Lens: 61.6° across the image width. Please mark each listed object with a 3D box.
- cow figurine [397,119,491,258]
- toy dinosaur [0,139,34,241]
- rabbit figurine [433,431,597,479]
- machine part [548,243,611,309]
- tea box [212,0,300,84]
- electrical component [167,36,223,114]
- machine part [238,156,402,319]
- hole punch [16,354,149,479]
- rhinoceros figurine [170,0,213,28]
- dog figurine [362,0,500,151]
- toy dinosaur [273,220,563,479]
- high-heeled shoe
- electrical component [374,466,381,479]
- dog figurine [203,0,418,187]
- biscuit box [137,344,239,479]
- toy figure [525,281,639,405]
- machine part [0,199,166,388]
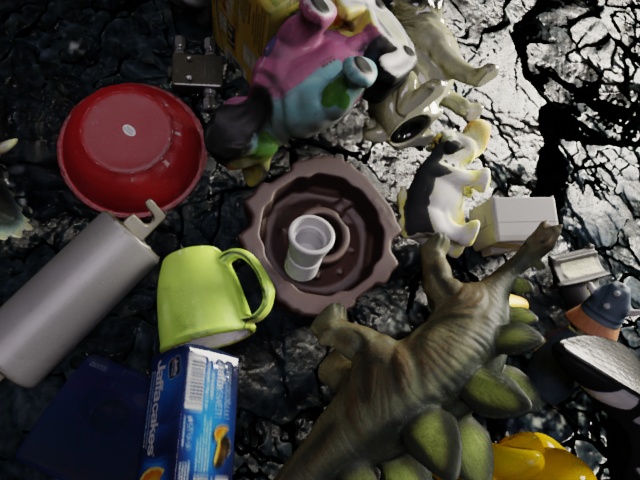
[{"bbox_3d":[0.145,-0.071,0.633,0.098,0.068,0.167,15,74,-1],"label":"cow figurine"},{"bbox_3d":[-0.388,0.063,0.483,0.192,0.131,0.404,9,83,-8],"label":"toy dinosaur"},{"bbox_3d":[0.176,0.242,0.540,0.173,0.162,0.122,27,86,14],"label":"rabbit figurine"},{"bbox_3d":[0.325,0.077,0.648,0.084,0.039,0.139,-13,79,-21],"label":"machine part"},{"bbox_3d":[-0.063,-0.243,0.575,0.068,0.169,0.098,-38,88,-16],"label":"tea box"},{"bbox_3d":[-0.145,-0.193,0.626,0.063,0.021,0.094,-1,79,-11],"label":"electrical component"},{"bbox_3d":[-0.001,-0.002,0.594,0.179,0.056,0.179,2,76,-10],"label":"machine part"},{"bbox_3d":[-0.200,0.177,0.504,0.142,0.092,0.116,26,71,-1],"label":"hole punch"},{"bbox_3d":[-0.110,-0.340,0.619,0.073,0.112,0.190,37,82,1],"label":"rhinoceros figurine"},{"bbox_3d":[0.096,-0.219,0.649,0.172,0.121,0.190,-22,69,-17],"label":"dog figurine"},{"bbox_3d":[0.074,0.141,0.497,0.471,0.104,0.199,-40,45,-10],"label":"toy dinosaur"},{"bbox_3d":[0.295,0.191,0.562,0.248,0.086,0.145,29,118,-14],"label":"high-heeled shoe"},{"bbox_3d":[0.043,0.275,0.525,0.045,0.102,0.078,-7,55,-16],"label":"electrical component"},{"bbox_3d":[-0.024,-0.149,0.569,0.108,0.219,0.191,56,40,1],"label":"dog figurine"},{"bbox_3d":[-0.116,0.195,0.461,0.059,0.063,0.203,24,54,-40],"label":"biscuit box"},{"bbox_3d":[0.288,0.110,0.597,0.064,0.058,0.154,33,102,0],"label":"toy figure"},{"bbox_3d":[-0.244,0.055,0.526,0.079,0.079,0.243,41,73,0],"label":"machine part"}]
